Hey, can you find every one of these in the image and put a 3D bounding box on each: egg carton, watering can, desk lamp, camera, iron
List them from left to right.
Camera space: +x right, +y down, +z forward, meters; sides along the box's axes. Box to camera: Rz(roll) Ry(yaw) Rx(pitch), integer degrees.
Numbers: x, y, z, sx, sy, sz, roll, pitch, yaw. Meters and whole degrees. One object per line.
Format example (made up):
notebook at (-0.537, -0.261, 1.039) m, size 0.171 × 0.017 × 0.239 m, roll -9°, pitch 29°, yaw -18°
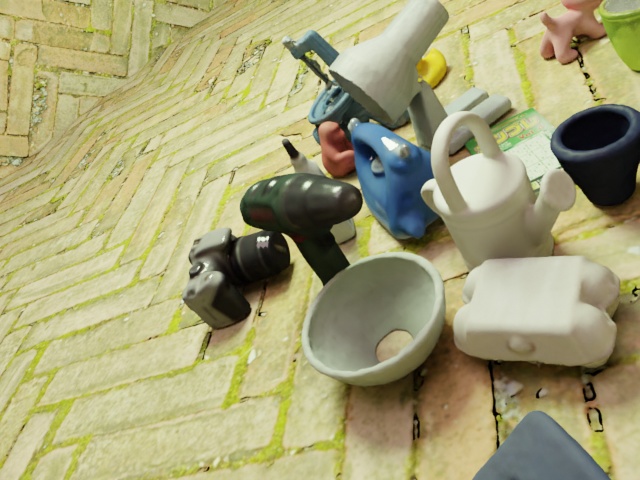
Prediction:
camera at (-0.122, 0.036, 0.839) m, size 0.136 × 0.101 × 0.143 m, roll -18°, pitch 38°, yaw 24°
iron at (0.091, -0.109, 0.795) m, size 0.118 × 0.142 × 0.257 m, roll -37°, pitch 34°, yaw -3°
desk lamp at (0.141, -0.228, 0.831) m, size 0.203 × 0.214 × 0.117 m, roll -38°, pitch 34°, yaw -4°
watering can at (0.178, -0.049, 0.600) m, size 0.172 × 0.195 × 0.101 m, roll -9°, pitch 42°, yaw 33°
egg carton at (0.203, 0.070, 0.546) m, size 0.149 × 0.070 × 0.107 m, roll -5°, pitch 44°, yaw 37°

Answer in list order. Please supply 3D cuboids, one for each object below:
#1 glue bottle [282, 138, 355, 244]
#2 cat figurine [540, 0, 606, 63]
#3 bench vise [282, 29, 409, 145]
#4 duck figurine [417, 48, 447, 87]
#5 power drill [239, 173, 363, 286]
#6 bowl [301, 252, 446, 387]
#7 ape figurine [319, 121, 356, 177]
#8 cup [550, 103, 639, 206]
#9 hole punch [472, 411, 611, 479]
glue bottle at (-0.006, -0.076, 0.810) m, size 0.037 × 0.174 × 0.078 m, roll -26°, pitch 35°, yaw 13°
cat figurine at (0.380, -0.352, 0.862) m, size 0.128 × 0.118 × 0.067 m, roll -39°, pitch 34°, yaw -6°
bench vise at (0.046, -0.277, 0.968) m, size 0.207 × 0.220 × 0.121 m, roll -31°, pitch 34°, yaw 6°
duck figurine at (0.173, -0.317, 1.027) m, size 0.104 × 0.086 × 0.077 m, roll -41°, pitch 34°, yaw -9°
power drill at (0.006, 0.002, 0.673) m, size 0.228 × 0.209 × 0.076 m, roll 15°, pitch 58°, yaw 49°
bowl at (0.068, 0.096, 0.625) m, size 0.167 × 0.075 × 0.167 m, roll -23°, pitch 36°, yaw 18°
ape figurine at (0.029, -0.156, 0.950) m, size 0.076 × 0.092 × 0.078 m, roll -18°, pitch 38°, yaw 24°
cup at (0.318, -0.087, 0.613) m, size 0.117 × 0.095 × 0.092 m, roll -10°, pitch 41°, yaw 32°
hole punch at (0.162, 0.197, 0.407) m, size 0.101 × 0.091 × 0.108 m, roll -36°, pitch 34°, yaw 0°
